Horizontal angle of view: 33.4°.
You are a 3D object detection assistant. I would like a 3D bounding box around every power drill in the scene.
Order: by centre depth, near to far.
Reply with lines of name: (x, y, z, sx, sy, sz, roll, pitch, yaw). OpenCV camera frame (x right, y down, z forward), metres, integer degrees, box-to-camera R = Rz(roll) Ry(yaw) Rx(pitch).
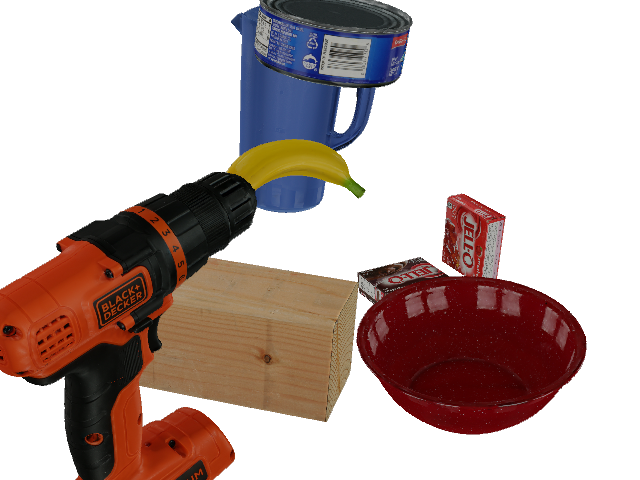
power drill: (-0.100, 0.068, 0.621, 0.057, 0.188, 0.184, 22, 42, 38)

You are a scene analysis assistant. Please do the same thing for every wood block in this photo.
wood block: (-0.081, 0.074, 0.885, 0.206, 0.091, 0.090, 9, 24, 12)

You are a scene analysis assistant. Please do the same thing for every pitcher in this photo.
pitcher: (-0.029, -0.160, 1.307, 0.144, 0.243, 0.149, -6, 27, -25)

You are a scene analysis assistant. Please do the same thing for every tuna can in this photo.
tuna can: (0.006, -0.113, 0.595, 0.086, 0.034, 0.086, 8, 24, -4)

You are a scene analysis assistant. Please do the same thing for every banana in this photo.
banana: (-0.033, -0.073, 1.082, 0.197, 0.037, 0.070, -6, 48, -45)

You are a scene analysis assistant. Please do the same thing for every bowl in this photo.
bowl: (0.107, 0.089, 0.769, 0.162, 0.055, 0.162, -2, 30, 1)

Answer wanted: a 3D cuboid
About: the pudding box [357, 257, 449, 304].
pudding box: (0.124, 0.066, 1.581, 0.113, 0.039, 0.090, -15, 24, -21)

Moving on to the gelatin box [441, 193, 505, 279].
gelatin box: (0.179, -0.001, 1.260, 0.030, 0.089, 0.073, -15, 32, -30)
